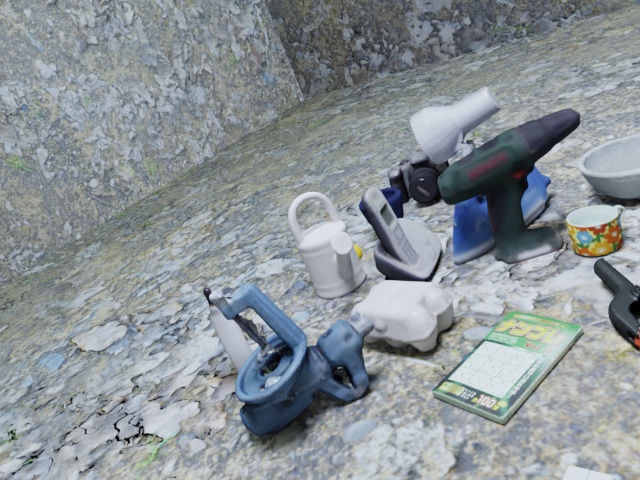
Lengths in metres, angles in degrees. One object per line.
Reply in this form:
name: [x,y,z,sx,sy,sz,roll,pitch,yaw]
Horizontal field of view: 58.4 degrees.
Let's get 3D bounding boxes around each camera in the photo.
camera: [0.222,-0.141,1.307,0.143,0.101,0.137,-15,23,21]

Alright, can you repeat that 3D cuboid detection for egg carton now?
egg carton: [0.120,0.112,0.852,0.149,0.069,0.107,-2,30,44]

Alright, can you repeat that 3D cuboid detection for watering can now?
watering can: [0.011,0.003,1.052,0.172,0.194,0.101,0,31,46]

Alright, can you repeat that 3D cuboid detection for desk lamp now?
desk lamp: [0.314,-0.200,1.196,0.202,0.214,0.118,-13,23,25]

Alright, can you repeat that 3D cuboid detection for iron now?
iron: [0.301,-0.081,1.026,0.259,0.142,0.118,-36,25,-30]

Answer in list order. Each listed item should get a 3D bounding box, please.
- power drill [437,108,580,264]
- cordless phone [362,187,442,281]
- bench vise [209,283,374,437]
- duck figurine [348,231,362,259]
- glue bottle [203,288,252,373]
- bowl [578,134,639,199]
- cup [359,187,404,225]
power drill: [0.314,-0.077,0.910,0.229,0.209,0.075,-18,22,13]
cordless phone: [0.136,-0.023,0.996,0.094,0.185,0.148,-11,24,29]
bench vise: [-0.042,0.131,0.764,0.208,0.220,0.121,-32,23,-22]
duck figurine: [0.028,0.006,1.179,0.104,0.086,0.078,-3,29,42]
glue bottle: [-0.141,0.146,0.895,0.037,0.173,0.078,-28,22,-11]
bowl: [0.530,-0.115,0.964,0.167,0.075,0.167,-20,21,9]
cup: [0.132,-0.042,1.174,0.091,0.095,0.118,-11,24,29]
